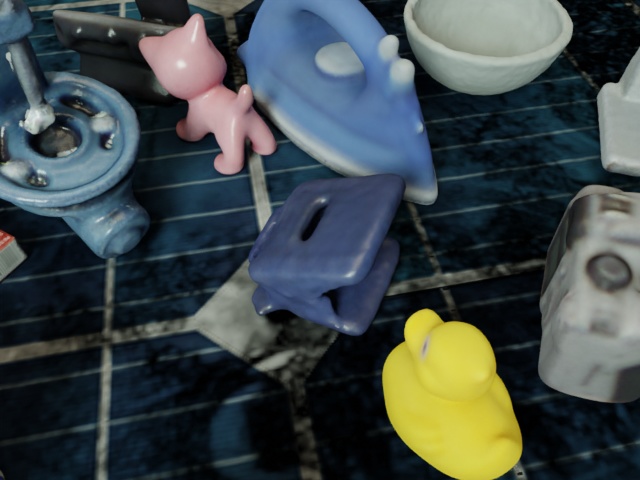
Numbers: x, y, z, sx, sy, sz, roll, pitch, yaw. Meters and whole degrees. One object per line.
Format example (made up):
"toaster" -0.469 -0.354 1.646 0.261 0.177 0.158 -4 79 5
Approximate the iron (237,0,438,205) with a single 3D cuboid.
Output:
"iron" 0.025 -0.156 0.515 0.119 0.141 0.257 -30 56 -22

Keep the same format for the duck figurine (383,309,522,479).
"duck figurine" 0.084 0.089 0.350 0.078 0.086 0.104 -24 55 -19

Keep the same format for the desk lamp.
"desk lamp" 0.333 -0.190 0.496 0.117 0.214 0.203 11 51 10

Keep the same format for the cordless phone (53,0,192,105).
"cordless phone" -0.191 -0.237 0.554 0.147 0.185 0.094 9 51 7

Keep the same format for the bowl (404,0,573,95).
"bowl" 0.167 -0.202 0.596 0.167 0.075 0.167 0 51 0

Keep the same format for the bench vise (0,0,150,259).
"bench vise" -0.228 -0.100 0.418 0.207 0.220 0.122 20 54 16

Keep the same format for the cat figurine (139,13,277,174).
"cat figurine" -0.102 -0.140 0.517 0.127 0.118 0.067 37 60 26

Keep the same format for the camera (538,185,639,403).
"camera" 0.229 0.033 0.385 0.136 0.101 0.143 14 52 12

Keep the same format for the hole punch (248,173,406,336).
"hole punch" 0.004 0.001 0.418 0.101 0.091 0.109 17 53 14
